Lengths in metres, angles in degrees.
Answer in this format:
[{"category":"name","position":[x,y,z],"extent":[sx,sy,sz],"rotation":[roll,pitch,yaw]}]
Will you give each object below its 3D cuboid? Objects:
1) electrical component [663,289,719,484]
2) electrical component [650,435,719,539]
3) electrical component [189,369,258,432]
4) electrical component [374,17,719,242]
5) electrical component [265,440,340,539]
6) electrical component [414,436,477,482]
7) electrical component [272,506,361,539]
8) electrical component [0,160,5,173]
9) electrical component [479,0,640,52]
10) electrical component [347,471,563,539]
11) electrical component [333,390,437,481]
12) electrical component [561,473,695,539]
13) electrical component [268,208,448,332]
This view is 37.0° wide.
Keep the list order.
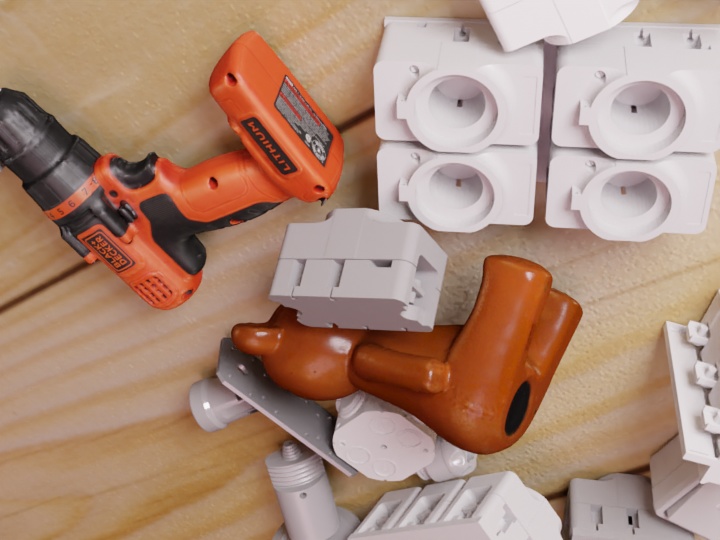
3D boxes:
[{"category":"electrical component","position":[0.237,0.072,0.666],"extent":[0.079,0.121,0.063],"rotation":[15,127,-2]},{"category":"electrical component","position":[0.259,0.143,0.759],"extent":[0.062,0.061,0.096],"rotation":[27,128,-12]},{"category":"electrical component","position":[-0.098,0.095,0.800],"extent":[0.046,0.040,0.040],"rotation":[-22,122,18]},{"category":"electrical component","position":[0.104,-0.079,0.607],"extent":[0.186,0.060,0.105],"rotation":[3,129,8]},{"category":"electrical component","position":[-0.046,0.170,0.846],"extent":[0.043,0.043,0.081],"rotation":[-8,114,16]},{"category":"electrical component","position":[0.056,0.144,0.815],"extent":[0.061,0.035,0.035],"rotation":[-22,122,28]},{"category":"electrical component","position":[-0.030,0.237,0.878],"extent":[0.080,0.080,0.051],"rotation":[-3,133,13]},{"category":"electrical component","position":[-0.265,-0.081,0.671],"extent":[0.061,0.061,0.096],"rotation":[-18,124,23]},{"category":"electrical component","position":[0.108,-0.154,0.551],"extent":[0.089,0.050,0.055],"rotation":[-19,123,24]},{"category":"electrical component","position":[0.077,0.209,0.814],"extent":[0.150,0.062,0.089],"rotation":[-23,106,48]},{"category":"electrical component","position":[0.020,0.110,0.783],"extent":[0.080,0.051,0.080],"rotation":[5,129,6]},{"category":"electrical component","position":[0.201,0.233,0.843],"extent":[0.089,0.061,0.150],"rotation":[5,130,6]},{"category":"electrical component","position":[0.000,0.000,0.633],"extent":[0.089,0.055,0.050],"rotation":[1,156,30]}]
